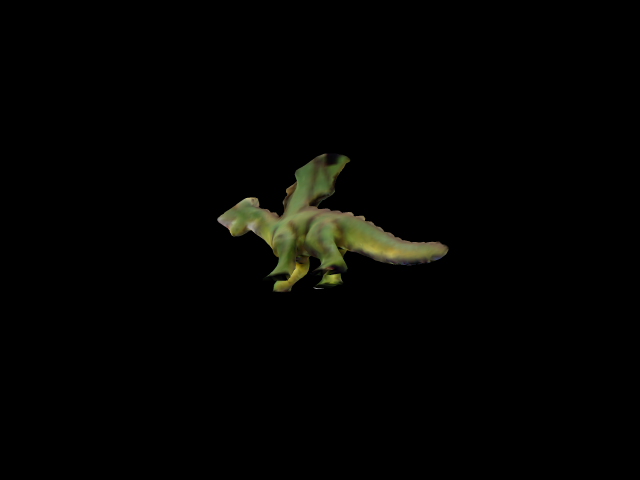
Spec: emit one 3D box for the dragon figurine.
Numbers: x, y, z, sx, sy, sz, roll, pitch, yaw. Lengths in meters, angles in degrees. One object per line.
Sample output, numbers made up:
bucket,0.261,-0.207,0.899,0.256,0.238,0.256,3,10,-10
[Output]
dragon figurine,0.003,-0.043,0.850,0.408,0.247,0.120,-11,-26,25
